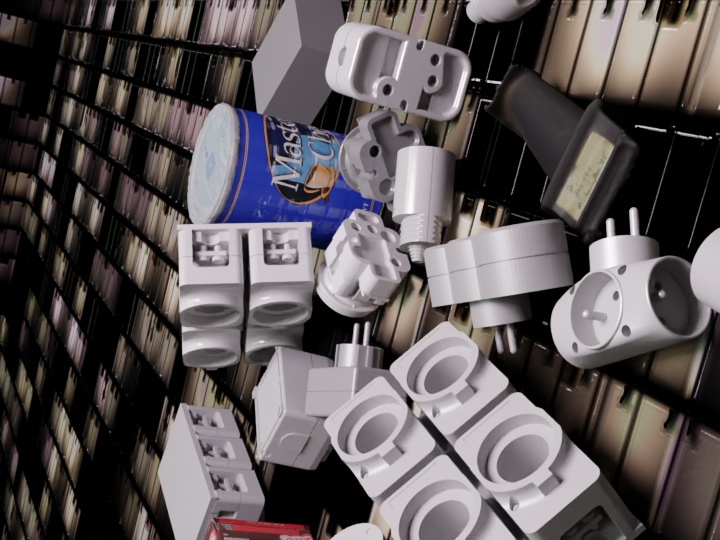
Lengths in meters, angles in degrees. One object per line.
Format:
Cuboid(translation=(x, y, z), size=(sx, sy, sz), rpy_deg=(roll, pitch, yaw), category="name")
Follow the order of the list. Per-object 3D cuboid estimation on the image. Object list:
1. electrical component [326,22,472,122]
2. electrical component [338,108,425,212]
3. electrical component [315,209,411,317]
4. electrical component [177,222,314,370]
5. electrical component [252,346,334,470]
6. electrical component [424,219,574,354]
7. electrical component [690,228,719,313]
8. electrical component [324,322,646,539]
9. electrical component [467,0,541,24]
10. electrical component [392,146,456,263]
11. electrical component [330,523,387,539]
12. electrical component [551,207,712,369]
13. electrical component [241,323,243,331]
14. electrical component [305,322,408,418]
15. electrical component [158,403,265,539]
Cuboid(translation=(0.026, -0.149, 0.804), size=(0.059, 0.095, 0.053), rpy_deg=(35, 112, 62), category="electrical component")
Cuboid(translation=(0.017, -0.085, 0.835), size=(0.057, 0.058, 0.078), rpy_deg=(23, 137, 65), category="electrical component")
Cuboid(translation=(0.000, 0.000, 0.846), size=(0.057, 0.058, 0.078), rpy_deg=(-56, 35, 35), category="electrical component")
Cuboid(translation=(-0.100, 0.029, 0.918), size=(0.186, 0.105, 0.060), rpy_deg=(107, 160, -64), category="electrical component")
Cuboid(translation=(-0.051, 0.113, 0.911), size=(0.096, 0.061, 0.061), rpy_deg=(-101, 32, -51), category="electrical component")
Cuboid(translation=(0.084, 0.015, 0.657), size=(0.138, 0.052, 0.073), rpy_deg=(163, 98, -73), category="electrical component")
Cuboid(translation=(0.189, 0.012, 0.473), size=(0.081, 0.043, 0.043), rpy_deg=(45, 121, 60), category="electrical component")
Cuboid(translation=(0.059, 0.113, 0.620), size=(0.105, 0.060, 0.186), rpy_deg=(-40, 31, -2), category="electrical component")
Cuboid(translation=(0.097, -0.190, 0.737), size=(0.062, 0.043, 0.043), rpy_deg=(-29, 55, 59), category="electrical component")
Cuboid(translation=(0.046, -0.045, 0.785), size=(0.043, 0.043, 0.081), rpy_deg=(-16, 66, 62), category="electrical component")
Cuboid(translation=(0.000, 0.213, 0.712), size=(0.052, 0.073, 0.138), rpy_deg=(-29, 24, 4), category="electrical component")
Cuboid(translation=(0.141, 0.007, 0.571), size=(0.077, 0.044, 0.079), rpy_deg=(-30, 54, 57), category="electrical component")
Cuboid(translation=(-0.105, 0.024, 1.057), size=(0.080, 0.051, 0.080), rpy_deg=(-33, 52, 56), category="electrical component")
Cuboid(translation=(-0.002, 0.078, 0.830), size=(0.083, 0.047, 0.075), rpy_deg=(-13, 69, 62), category="electrical component")
Cuboid(translation=(-0.145, 0.212, 1.054), size=(0.089, 0.062, 0.150), rpy_deg=(-69, 28, 21), category="electrical component")
